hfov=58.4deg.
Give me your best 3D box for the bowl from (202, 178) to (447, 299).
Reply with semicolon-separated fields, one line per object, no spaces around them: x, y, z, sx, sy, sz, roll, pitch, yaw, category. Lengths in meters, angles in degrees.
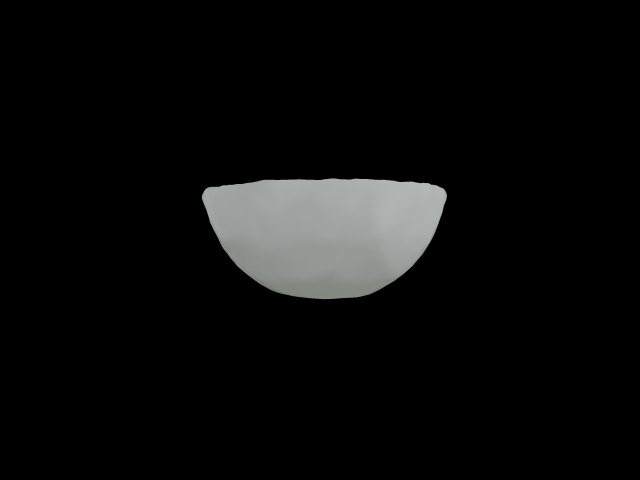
0.004;0.001;0.400;0.167;0.075;0.167;0;0;0;bowl
